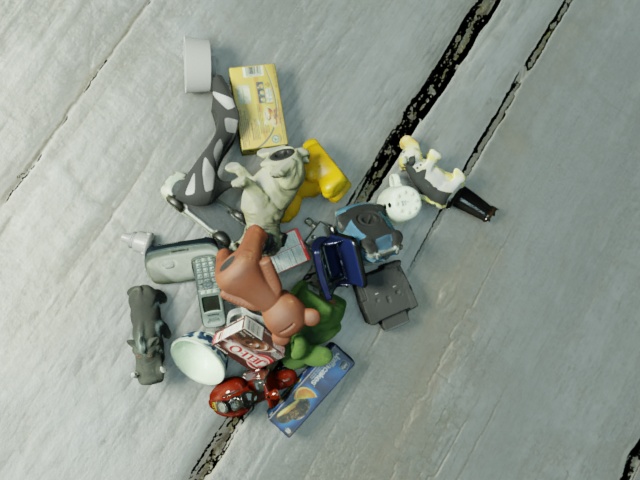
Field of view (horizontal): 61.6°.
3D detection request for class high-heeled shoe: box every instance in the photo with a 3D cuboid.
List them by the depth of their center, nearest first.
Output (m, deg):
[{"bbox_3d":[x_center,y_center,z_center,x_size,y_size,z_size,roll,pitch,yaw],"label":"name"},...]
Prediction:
[{"bbox_3d":[-0.226,-0.191,1.037,0.145,0.086,0.248,-12,88,-20],"label":"high-heeled shoe"}]

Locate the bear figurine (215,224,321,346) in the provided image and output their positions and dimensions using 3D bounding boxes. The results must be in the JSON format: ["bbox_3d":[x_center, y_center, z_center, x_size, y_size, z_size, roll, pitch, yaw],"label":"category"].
[{"bbox_3d":[-0.094,0.089,0.983,0.120,0.132,0.195,-39,115,22],"label":"bear figurine"}]

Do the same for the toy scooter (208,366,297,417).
[{"bbox_3d":[-0.130,0.299,1.049,0.184,0.135,0.075,-17,92,-8],"label":"toy scooter"}]

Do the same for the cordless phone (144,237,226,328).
[{"bbox_3d":[-0.261,0.090,1.065,0.147,0.089,0.184,-9,97,-10],"label":"cordless phone"}]

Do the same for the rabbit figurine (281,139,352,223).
[{"bbox_3d":[-0.043,-0.113,1.092,0.173,0.122,0.162,-43,92,11],"label":"rabbit figurine"}]

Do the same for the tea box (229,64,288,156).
[{"bbox_3d":[-0.127,-0.265,1.103,0.098,0.068,0.169,-7,90,-9],"label":"tea box"}]

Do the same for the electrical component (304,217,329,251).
[{"bbox_3d":[-0.002,-0.003,1.136,0.094,0.021,0.063,39,83,-8],"label":"electrical component"}]

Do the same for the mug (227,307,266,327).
[{"bbox_3d":[-0.131,0.168,1.066,0.109,0.081,0.107,-8,126,-28],"label":"mug"}]

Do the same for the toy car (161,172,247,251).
[{"bbox_3d":[-0.227,-0.058,1.087,0.201,0.056,0.073,38,76,-7],"label":"toy car"}]

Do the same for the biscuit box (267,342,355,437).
[{"bbox_3d":[-0.019,0.303,1.103,0.063,0.059,0.202,44,82,-5],"label":"biscuit box"}]

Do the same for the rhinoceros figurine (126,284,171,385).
[{"bbox_3d":[-0.329,0.180,1.035,0.073,0.112,0.190,-6,81,-11],"label":"rhinoceros figurine"}]

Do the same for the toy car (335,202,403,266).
[{"bbox_3d":[0.101,-0.001,1.108,0.109,0.102,0.162,-18,46,-20],"label":"toy car"}]

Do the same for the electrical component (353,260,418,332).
[{"bbox_3d":[0.138,0.121,1.137,0.115,0.058,0.134,-23,91,-7],"label":"electrical component"}]

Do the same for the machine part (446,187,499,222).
[{"bbox_3d":[0.324,-0.086,1.184,0.139,0.039,0.084,27,76,-5],"label":"machine part"}]

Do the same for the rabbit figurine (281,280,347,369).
[{"bbox_3d":[-0.018,0.193,1.076,0.121,0.159,0.170,24,100,-17],"label":"rabbit figurine"}]

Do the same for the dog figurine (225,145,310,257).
[{"bbox_3d":[-0.079,-0.070,1.035,0.172,0.121,0.190,-17,124,4],"label":"dog figurine"}]

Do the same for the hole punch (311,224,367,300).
[{"bbox_3d":[0.024,0.050,1.072,0.092,0.116,0.142,-22,104,-17],"label":"hole punch"}]

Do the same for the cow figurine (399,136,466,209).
[{"bbox_3d":[0.221,-0.144,1.147,0.167,0.068,0.098,40,89,11],"label":"cow figurine"}]
